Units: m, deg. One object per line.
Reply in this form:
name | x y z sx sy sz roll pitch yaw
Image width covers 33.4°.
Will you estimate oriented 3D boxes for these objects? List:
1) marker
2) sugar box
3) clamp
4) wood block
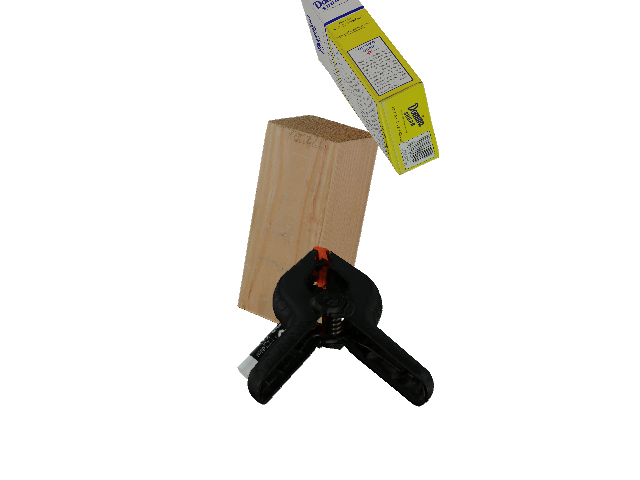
marker | -0.027 0.076 0.952 0.121 0.020 0.020 -47 18 -18
sugar box | 0.040 -0.147 0.920 0.048 0.176 0.093 -24 -39 -3
clamp | 0.017 0.061 0.746 0.120 0.039 0.171 11 33 -3
wood block | -0.014 -0.020 1.132 0.090 0.206 0.090 20 20 27
